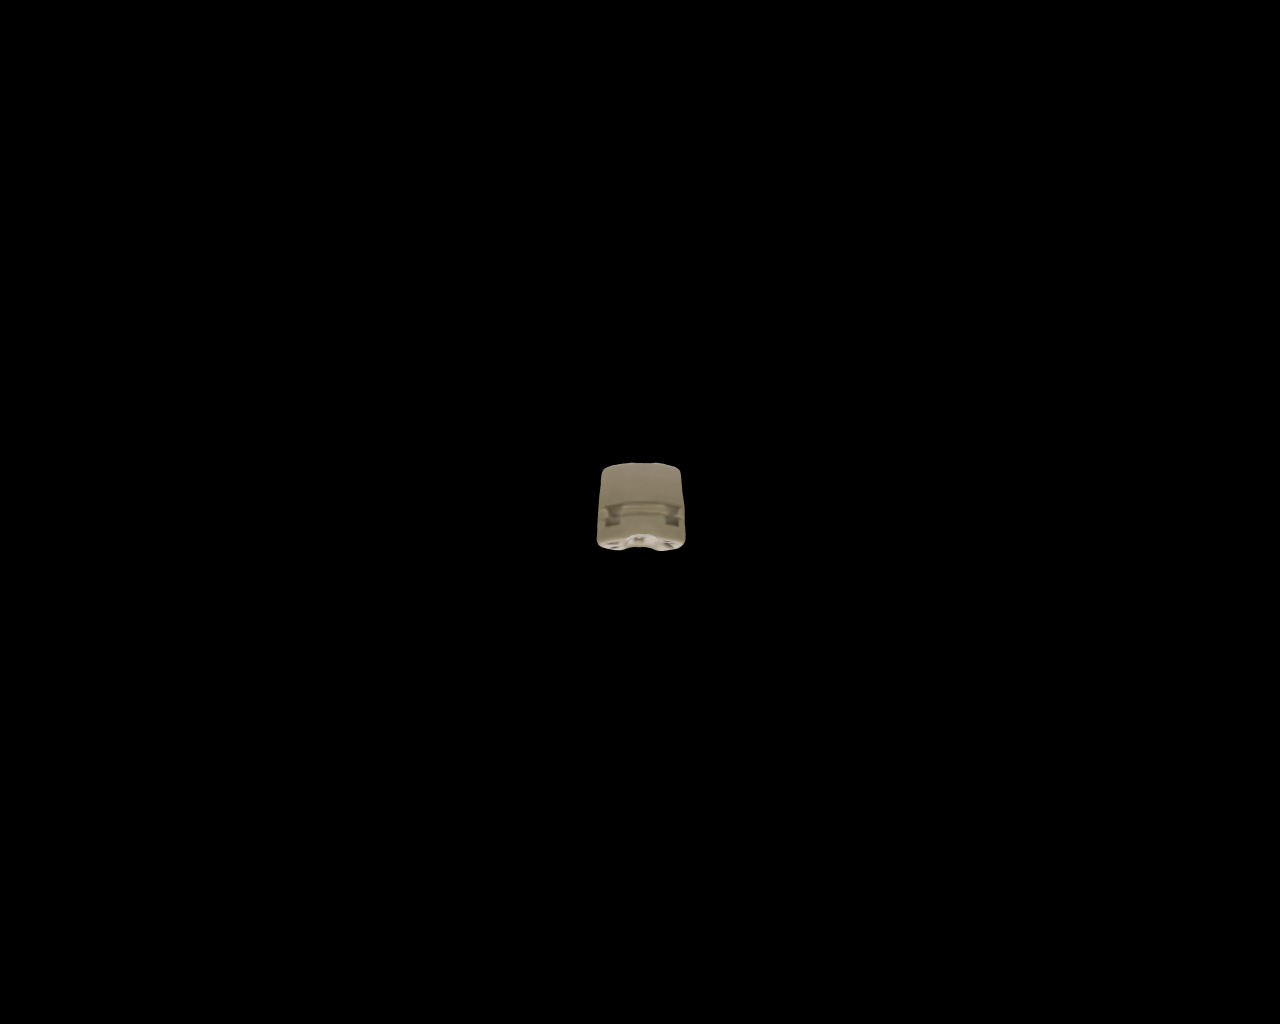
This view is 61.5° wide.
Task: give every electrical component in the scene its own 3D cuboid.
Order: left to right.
[{"bbox_3d":[0.001,-0.003,0.650,0.055,0.047,0.055,0,-11,0],"label":"electrical component"}]
